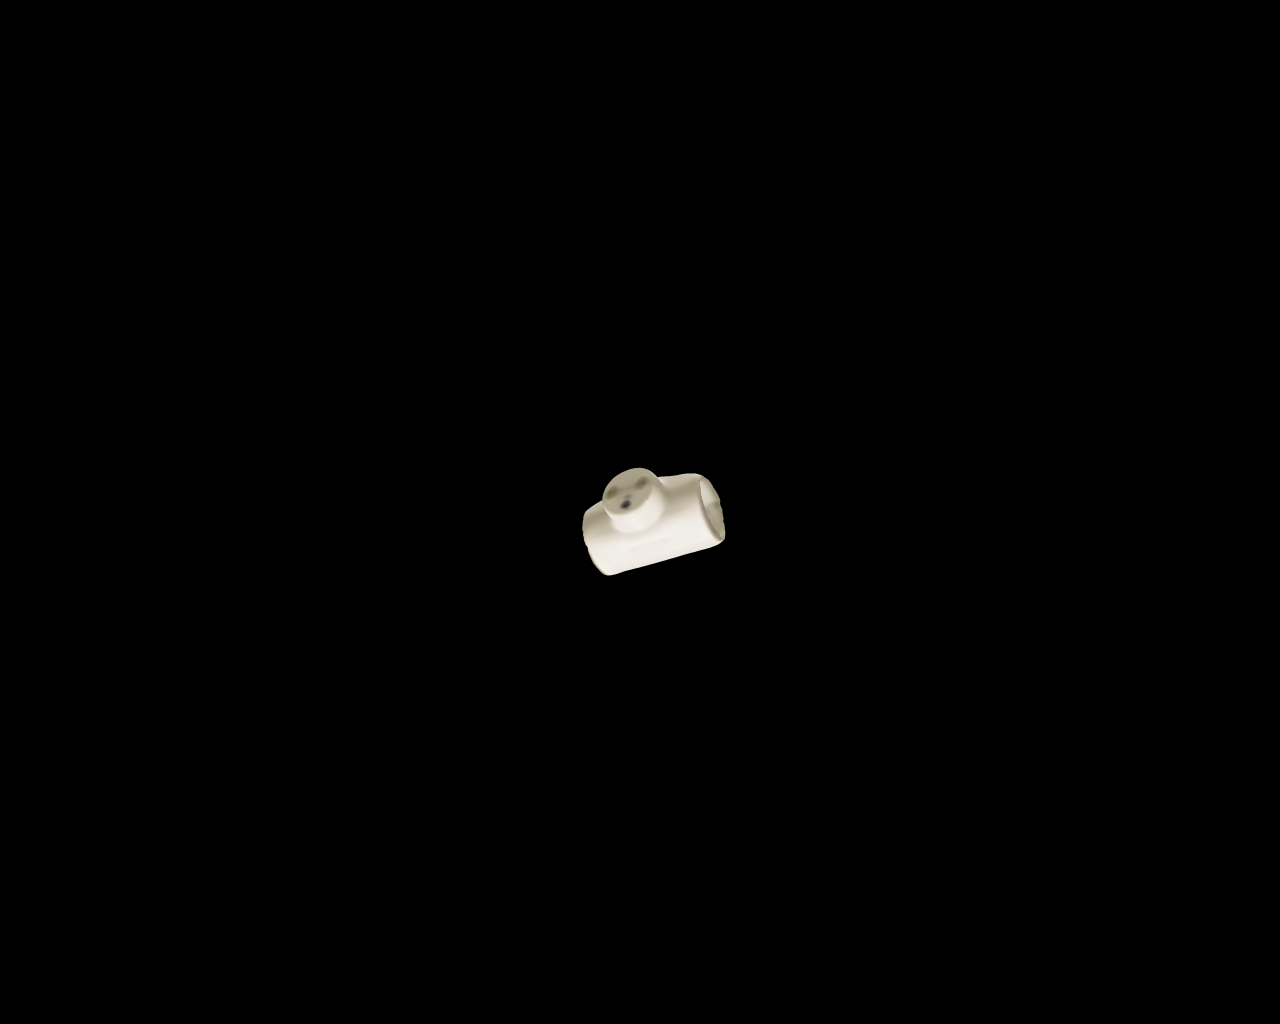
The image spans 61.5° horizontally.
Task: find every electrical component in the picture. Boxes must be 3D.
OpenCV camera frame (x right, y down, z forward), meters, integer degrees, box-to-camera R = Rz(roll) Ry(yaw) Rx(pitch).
[{"bbox_3d":[0.001,-0.003,0.650,0.077,0.043,0.079,-18,-44,19],"label":"electrical component"}]
